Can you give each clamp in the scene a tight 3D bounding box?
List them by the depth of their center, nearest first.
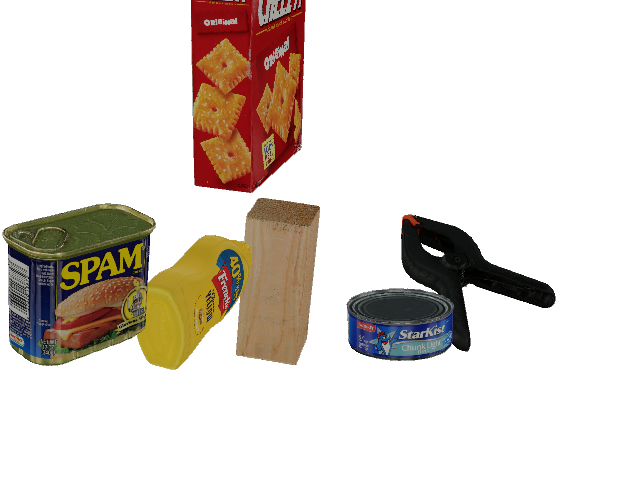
[{"bbox_3d":[0.144,0.030,1.047,0.120,0.039,0.172,-13,48,-24],"label":"clamp"}]

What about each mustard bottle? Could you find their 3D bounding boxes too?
[{"bbox_3d":[-0.123,0.049,1.125,0.058,0.096,0.191,10,29,20],"label":"mustard bottle"}]

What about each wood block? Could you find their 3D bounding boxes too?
[{"bbox_3d":[-0.060,0.055,1.484,0.090,0.206,0.090,8,22,6],"label":"wood block"}]

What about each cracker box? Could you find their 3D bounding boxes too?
[{"bbox_3d":[-0.067,-0.174,1.065,0.072,0.214,0.164,9,22,15],"label":"cracker box"}]

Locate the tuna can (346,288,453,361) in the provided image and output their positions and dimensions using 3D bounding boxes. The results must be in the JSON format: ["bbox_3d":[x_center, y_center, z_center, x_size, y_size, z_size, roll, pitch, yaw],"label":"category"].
[{"bbox_3d":[0.064,0.067,0.857,0.086,0.034,0.086,-1,14,0],"label":"tuna can"}]

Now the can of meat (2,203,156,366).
[{"bbox_3d":[-0.164,0.029,0.731,0.058,0.084,0.101,23,27,36],"label":"can of meat"}]
